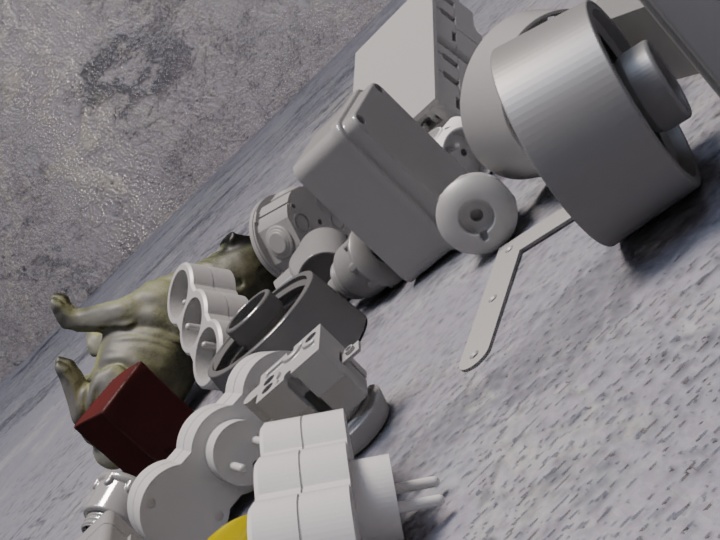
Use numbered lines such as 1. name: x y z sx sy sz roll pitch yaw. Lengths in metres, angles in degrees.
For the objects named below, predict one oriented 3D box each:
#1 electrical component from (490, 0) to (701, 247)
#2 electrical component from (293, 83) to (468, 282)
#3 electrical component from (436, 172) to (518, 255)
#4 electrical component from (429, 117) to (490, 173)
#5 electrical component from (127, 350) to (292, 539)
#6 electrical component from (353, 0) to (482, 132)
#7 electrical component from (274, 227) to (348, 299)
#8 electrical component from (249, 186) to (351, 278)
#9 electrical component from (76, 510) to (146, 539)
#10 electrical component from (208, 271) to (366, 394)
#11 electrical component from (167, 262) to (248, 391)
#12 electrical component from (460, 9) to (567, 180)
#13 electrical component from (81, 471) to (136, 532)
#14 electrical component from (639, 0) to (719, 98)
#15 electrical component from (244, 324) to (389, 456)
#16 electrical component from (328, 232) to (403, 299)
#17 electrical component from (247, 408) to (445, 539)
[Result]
1. electrical component: 0.115 -0.072 0.493 0.060 0.108 0.108 -31 18 25
2. electrical component: 0.021 -0.059 0.709 0.057 0.113 0.078 -40 13 28
3. electrical component: 0.071 -0.038 0.651 0.048 0.048 0.062 -41 7 15
4. electrical component: 0.069 -0.088 0.803 0.079 0.044 0.077 -50 15 -25
5. electrical component: -0.072 0.104 0.619 0.138 0.052 0.074 -49 14 -19
6. electrical component: 0.049 -0.152 0.923 0.105 0.060 0.186 -40 31 33
7. electrical component: -0.039 0.009 0.828 0.079 0.044 0.077 -42 13 9
8. electrical component: -0.051 -0.032 0.918 0.051 0.080 0.080 -25 23 40
9. electrical component: -0.136 0.176 0.570 0.096 0.061 0.061 -44 13 0
10. electrical component: -0.056 0.047 0.726 0.108 0.060 0.108 -41 14 12
11. electrical component: -0.097 0.045 0.837 0.052 0.074 0.138 -67 32 21
12. electrical component: 0.109 -0.101 0.622 0.099 0.099 0.064 -47 20 -11
13. electrical component: -0.167 0.170 0.722 0.048 0.048 0.062 -30 26 46
14. electrical component: 0.187 -0.154 0.516 0.109 0.108 0.056 -40 11 17
15. electrical component: -0.018 0.067 0.564 0.066 0.055 0.048 -42 13 11
16. electrical component: 0.000 0.000 0.745 0.062 0.048 0.048 -41 12 46
17. electrical component: -0.002 0.096 0.440 0.074 0.052 0.138 -10 12 0
